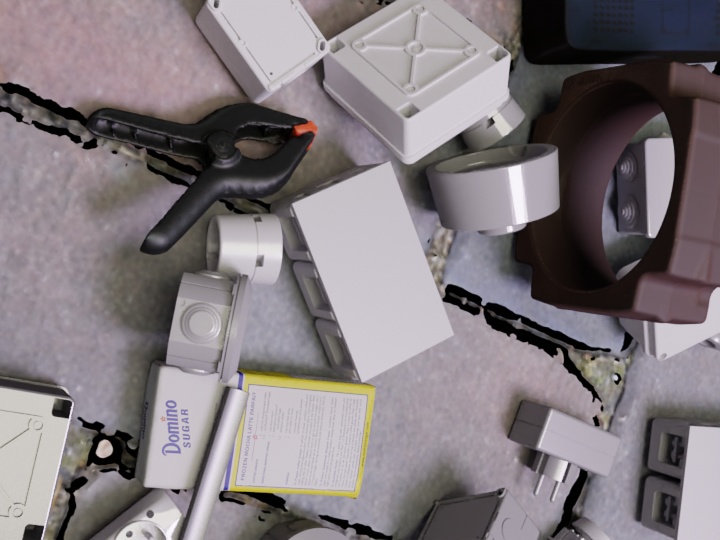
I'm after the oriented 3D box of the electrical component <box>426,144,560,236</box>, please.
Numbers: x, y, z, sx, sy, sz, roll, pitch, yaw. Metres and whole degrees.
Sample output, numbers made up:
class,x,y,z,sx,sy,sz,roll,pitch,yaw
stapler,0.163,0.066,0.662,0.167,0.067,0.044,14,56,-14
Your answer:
class,x,y,z,sx,sy,sz,roll,pitch,yaw
electrical component,0.112,-0.062,0.882,0.108,0.108,0.060,-17,105,-22

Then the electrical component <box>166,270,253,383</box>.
class,x,y,z,sx,sy,sz,roll,pitch,yaw
electrical component,-0.109,0.039,0.781,0.051,0.080,0.080,11,88,-5

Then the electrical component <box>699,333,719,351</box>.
class,x,y,z,sx,sy,sz,roll,pitch,yaw
electrical component,0.340,0.042,1.020,0.043,0.043,0.062,34,78,-22

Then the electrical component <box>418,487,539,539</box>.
class,x,y,z,sx,sy,sz,roll,pitch,yaw
electrical component,0.093,0.230,0.897,0.061,0.096,0.061,52,44,-17

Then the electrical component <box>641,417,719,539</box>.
class,x,y,z,sx,sy,sz,roll,pitch,yaw
electrical component,0.362,0.200,1.028,0.186,0.060,0.105,7,90,-24

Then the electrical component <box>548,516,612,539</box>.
class,x,y,z,sx,sy,sz,roll,pitch,yaw
electrical component,0.198,0.256,0.967,0.055,0.048,0.066,-43,108,-8

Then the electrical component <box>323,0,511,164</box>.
class,x,y,z,sx,sy,sz,roll,pitch,yaw
electrical component,0.044,-0.154,0.842,0.109,0.056,0.108,-34,61,-19

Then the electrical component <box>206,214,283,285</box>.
class,x,y,z,sx,sy,sz,roll,pitch,yaw
electrical component,-0.089,-0.017,0.822,0.047,0.055,0.055,1,92,-21

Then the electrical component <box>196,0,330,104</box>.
class,x,y,z,sx,sy,sz,roll,pitch,yaw
electrical component,-0.080,-0.183,0.817,0.062,0.061,0.096,-38,99,-17

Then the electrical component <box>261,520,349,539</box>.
class,x,y,z,sx,sy,sz,roll,pitch,yaw
electrical component,-0.043,0.239,0.856,0.080,0.051,0.080,-1,93,-24

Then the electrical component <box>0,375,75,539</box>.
class,x,y,z,sx,sy,sz,roll,pitch,yaw
electrical component,-0.266,0.128,0.749,0.109,0.056,0.108,13,87,-24

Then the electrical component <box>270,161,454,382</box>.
class,x,y,z,sx,sy,sz,roll,pitch,yaw
electrical component,0.000,0.000,0.857,0.089,0.062,0.150,-25,102,-21

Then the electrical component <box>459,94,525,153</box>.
class,x,y,z,sx,sy,sz,roll,pitch,yaw
electrical component,0.102,-0.133,0.901,0.055,0.055,0.047,-41,104,-17

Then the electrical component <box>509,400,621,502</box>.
class,x,y,z,sx,sy,sz,roll,pitch,yaw
electrical component,0.175,0.167,0.951,0.083,0.047,0.075,24,83,-23

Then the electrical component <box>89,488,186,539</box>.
class,x,y,z,sx,sy,sz,roll,pitch,yaw
electrical component,-0.159,0.217,0.807,0.077,0.044,0.079,-37,106,-18

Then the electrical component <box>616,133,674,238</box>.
class,x,y,z,sx,sy,sz,roll,pitch,yaw
electrical component,0.283,-0.076,0.986,0.100,0.048,0.099,-5,94,-24

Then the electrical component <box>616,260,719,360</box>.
class,x,y,z,sx,sy,sz,roll,pitch,yaw
electrical component,0.294,0.021,0.966,0.113,0.057,0.078,-24,131,-9
